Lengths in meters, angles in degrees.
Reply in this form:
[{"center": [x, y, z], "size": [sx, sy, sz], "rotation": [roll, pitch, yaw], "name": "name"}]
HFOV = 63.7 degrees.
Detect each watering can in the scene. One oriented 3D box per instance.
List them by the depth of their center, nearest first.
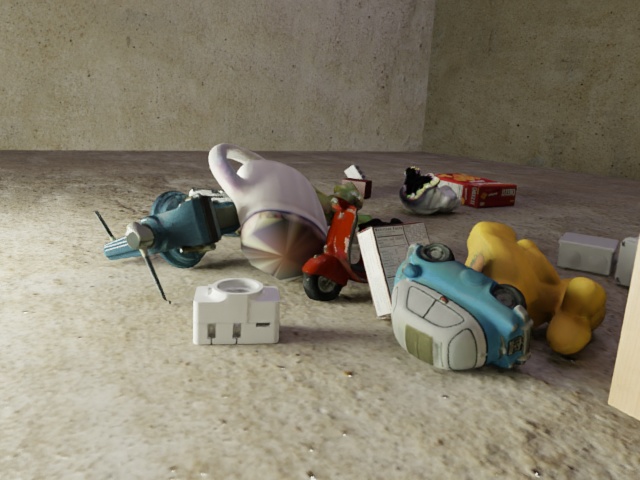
[{"center": [-0.028, -0.026, 0.805], "size": [0.344, 0.103, 0.230], "rotation": [33, 26, -33], "name": "watering can"}]

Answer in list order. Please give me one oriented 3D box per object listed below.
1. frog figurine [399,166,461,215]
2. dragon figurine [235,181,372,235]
[{"center": [0.287, -0.105, 1.341], "size": [0.137, 0.124, 0.157], "rotation": [5, -26, 46], "name": "frog figurine"}, {"center": [0.003, -0.052, 1.037], "size": [0.243, 0.120, 0.417], "rotation": [13, 24, 7], "name": "dragon figurine"}]
